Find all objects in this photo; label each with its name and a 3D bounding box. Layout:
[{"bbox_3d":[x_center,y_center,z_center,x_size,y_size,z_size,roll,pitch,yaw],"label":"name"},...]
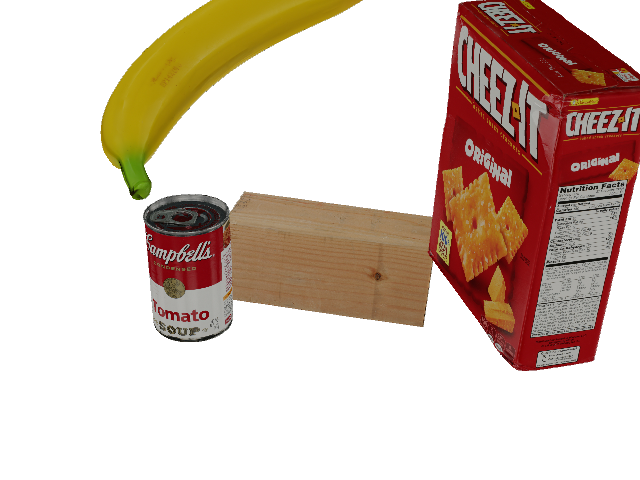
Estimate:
[{"bbox_3d":[0.011,0.018,1.089,0.206,0.091,0.090,8,22,6],"label":"wood block"},{"bbox_3d":[-0.050,-0.095,0.557,0.070,0.197,0.037,32,-27,20],"label":"banana"},{"bbox_3d":[-0.106,0.022,0.863,0.068,0.102,0.068,0,28,0],"label":"soup can"},{"bbox_3d":[0.142,-0.041,0.751,0.072,0.214,0.164,-8,34,-16],"label":"cracker box"}]
